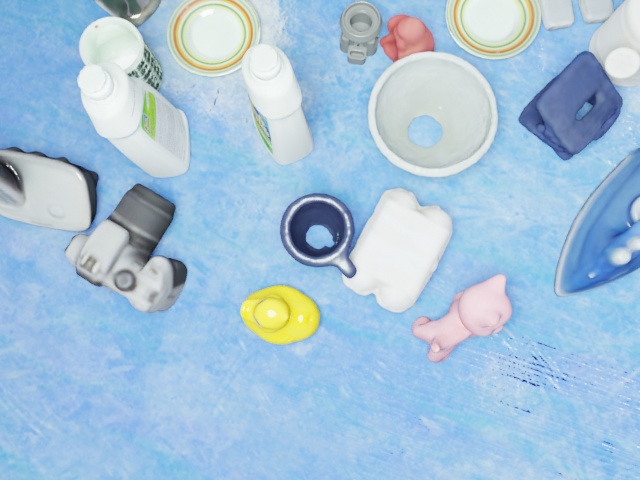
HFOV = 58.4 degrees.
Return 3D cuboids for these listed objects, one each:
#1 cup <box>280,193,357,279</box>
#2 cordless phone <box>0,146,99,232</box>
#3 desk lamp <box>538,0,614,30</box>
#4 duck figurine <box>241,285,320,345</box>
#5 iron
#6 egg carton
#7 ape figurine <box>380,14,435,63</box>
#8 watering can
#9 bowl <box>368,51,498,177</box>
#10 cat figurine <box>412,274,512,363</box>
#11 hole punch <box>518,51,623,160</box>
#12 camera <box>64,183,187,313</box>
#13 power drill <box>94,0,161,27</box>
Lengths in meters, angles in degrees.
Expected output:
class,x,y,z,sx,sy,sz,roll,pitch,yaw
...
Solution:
class,x,y,z,sx,sy,sz,roll,pitch,yaw
cup,0.007,0.003,0.734,0.092,0.095,0.117,-39,83,-3
cordless phone,-0.370,-0.074,0.707,0.147,0.185,0.094,8,83,3
desk lamp,0.347,-0.413,0.719,0.118,0.213,0.203,-11,82,0
duck figurine,-0.053,0.095,0.728,0.104,0.086,0.077,10,83,3
iron,0.402,-0.026,0.705,0.118,0.141,0.258,43,86,6
egg carton,0.102,0.014,0.743,0.107,0.069,0.150,27,84,5
ape figurine,0.119,-0.270,0.768,0.076,0.092,0.078,9,83,3
watering can,0.420,-0.267,0.709,0.101,0.194,0.173,21,84,4
bowl,0.144,-0.158,0.761,0.167,0.075,0.167,0,83,1
cat figurine,0.182,0.099,0.706,0.128,0.118,0.067,-36,83,-3
hole punch,0.337,-0.175,0.751,0.101,0.091,0.109,42,86,6
camera,-0.235,0.004,0.737,0.143,0.101,0.137,30,84,5
power drill,-0.282,-0.366,0.731,0.229,0.208,0.076,39,85,6
